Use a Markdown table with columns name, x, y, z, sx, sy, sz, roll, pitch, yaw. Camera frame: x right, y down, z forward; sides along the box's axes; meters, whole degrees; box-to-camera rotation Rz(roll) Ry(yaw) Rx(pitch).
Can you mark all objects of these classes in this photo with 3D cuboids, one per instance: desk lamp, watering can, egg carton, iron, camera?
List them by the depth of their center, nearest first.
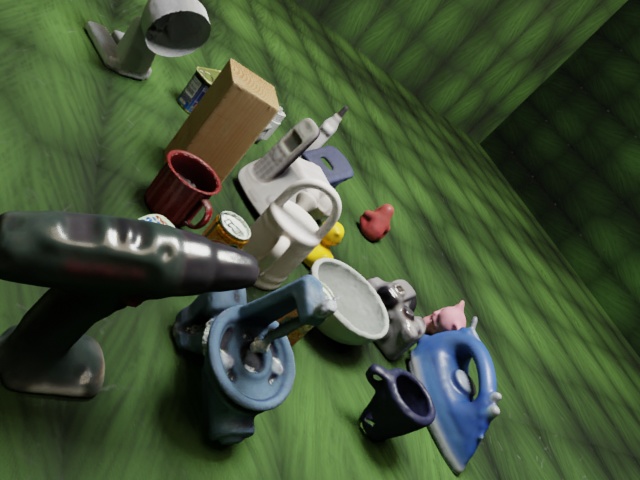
| name | x | y | z | sx | sy | sz | roll | pitch | yaw |
| --- | --- | --- | --- | --- | --- | --- | --- | --- | --- |
| watering can | -0.047 | -0.023 | 0.902 | 0.101 | 0.193 | 0.172 | 29 | 29 | -29 |
| iron | 0.251 | 0.254 | 0.987 | 0.119 | 0.141 | 0.258 | 31 | 28 | -26 |
| desk lamp | -0.316 | -0.403 | 1.060 | 0.118 | 0.213 | 0.203 | 2 | 48 | -55 |
| camera | 0.145 | 0.130 | 1.067 | 0.143 | 0.100 | 0.137 | 53 | 26 | 18 |
| egg carton | -0.030 | -0.111 | 1.211 | 0.108 | 0.069 | 0.150 | 16 | 37 | -45 |

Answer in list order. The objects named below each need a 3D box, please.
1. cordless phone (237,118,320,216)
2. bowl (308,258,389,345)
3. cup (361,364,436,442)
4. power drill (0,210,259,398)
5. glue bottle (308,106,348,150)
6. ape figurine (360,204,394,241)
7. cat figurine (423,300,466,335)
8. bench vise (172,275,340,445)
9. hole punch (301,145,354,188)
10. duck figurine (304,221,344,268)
| name | x | y | z | sx | sy | sz | roll | pitch | yaw |
| --- | --- | --- | --- | --- | --- | --- | --- | --- | --- |
| cordless phone | -0.055 | -0.125 | 1.058 | 0.094 | 0.184 | 0.147 | 4 | 46 | -54 |
| bowl | 0.031 | 0.114 | 0.950 | 0.168 | 0.074 | 0.167 | 35 | 27 | -20 |
| cup | 0.094 | 0.240 | 0.828 | 0.118 | 0.094 | 0.092 | 41 | 25 | -6 |
| power drill | -0.199 | 0.058 | 0.532 | 0.231 | 0.208 | 0.075 | 20 | 34 | -41 |
| glue bottle | 0.008 | -0.253 | 1.364 | 0.037 | 0.173 | 0.078 | 40 | 25 | -9 |
| ape figurine | 0.139 | -0.047 | 1.339 | 0.078 | 0.092 | 0.076 | 41 | 25 | -7 |
| cat figurine | 0.259 | 0.165 | 1.164 | 0.067 | 0.117 | 0.128 | 47 | 25 | 7 |
| bench vise | -0.082 | 0.090 | 0.644 | 0.122 | 0.219 | 0.207 | 2 | 48 | -56 |
| hole punch | 0.010 | -0.162 | 1.323 | 0.108 | 0.091 | 0.101 | 54 | 27 | 20 |
| duck figurine | 0.010 | 0.004 | 1.075 | 0.078 | 0.086 | 0.104 | 33 | 27 | -23 |
